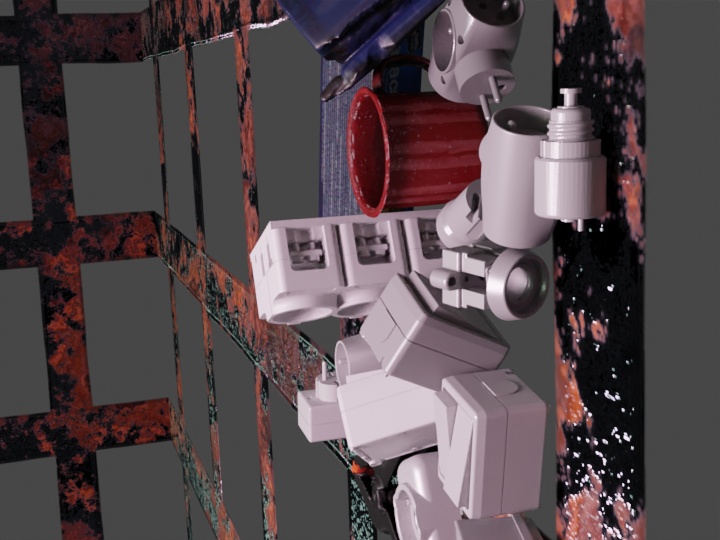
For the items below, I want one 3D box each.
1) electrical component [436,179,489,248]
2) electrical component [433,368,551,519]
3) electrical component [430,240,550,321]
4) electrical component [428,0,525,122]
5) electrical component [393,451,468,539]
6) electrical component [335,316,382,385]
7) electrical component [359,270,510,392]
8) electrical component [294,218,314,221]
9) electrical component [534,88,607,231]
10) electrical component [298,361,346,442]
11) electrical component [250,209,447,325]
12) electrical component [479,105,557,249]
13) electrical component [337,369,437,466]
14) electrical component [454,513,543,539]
[{"bbox_3d":[0.079,-0.038,0.744,0.046,0.040,0.040,128,134,-59],"label":"electrical component"},{"bbox_3d":[0.086,0.124,0.734,0.061,0.061,0.096,-133,41,-64],"label":"electrical component"},{"bbox_3d":[0.089,0.006,0.695,0.055,0.066,0.048,16,112,51],"label":"electrical component"},{"bbox_3d":[0.079,-0.135,0.703,0.077,0.044,0.079,114,150,-58],"label":"electrical component"},{"bbox_3d":[0.063,0.189,0.831,0.053,0.059,0.095,131,132,-67],"label":"electrical component"},{"bbox_3d":[0.022,0.060,0.897,0.044,0.077,0.079,-133,41,-64],"label":"electrical component"},{"bbox_3d":[0.060,0.048,0.766,0.061,0.096,0.061,-59,30,17],"label":"electrical component"},{"bbox_3d":[-0.035,-0.023,1.092,0.078,0.057,0.058,-124,33,-58],"label":"electrical component"},{"bbox_3d":[0.118,-0.063,0.605,0.040,0.040,0.078,-148,55,-69],"label":"electrical component"},{"bbox_3d":[-0.027,0.128,1.096,0.047,0.066,0.076,-140,48,-67],"label":"electrical component"},{"bbox_3d":[0.000,0.000,0.823,0.089,0.150,0.061,135,128,-68],"label":"electrical component"},{"bbox_3d":[0.097,-0.066,0.670,0.079,0.043,0.077,-104,12,-56],"label":"electrical component"},{"bbox_3d":[0.037,0.107,0.846,0.061,0.096,0.061,52,-159,-62],"label":"electrical component"},{"bbox_3d":[0.095,0.228,0.701,0.108,0.056,0.108,-100,7,-84],"label":"electrical component"}]
